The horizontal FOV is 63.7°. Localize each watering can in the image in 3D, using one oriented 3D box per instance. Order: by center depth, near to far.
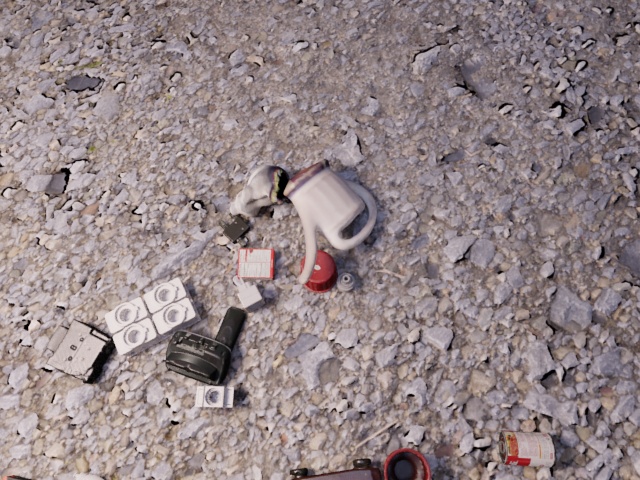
[{"bbox_3d":[0.004,-0.060,1.199,0.354,0.225,0.102,-40,-4,-43],"label":"watering can"}]

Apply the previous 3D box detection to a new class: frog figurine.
[{"bbox_3d":[-0.152,-0.121,1.282,0.159,0.121,0.140,-7,19,29],"label":"frog figurine"}]
